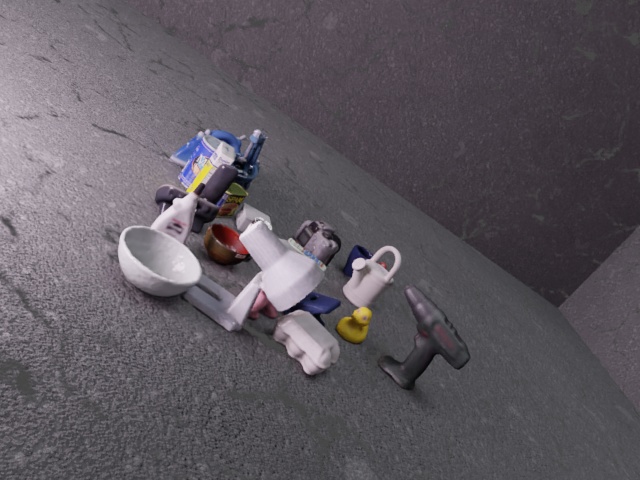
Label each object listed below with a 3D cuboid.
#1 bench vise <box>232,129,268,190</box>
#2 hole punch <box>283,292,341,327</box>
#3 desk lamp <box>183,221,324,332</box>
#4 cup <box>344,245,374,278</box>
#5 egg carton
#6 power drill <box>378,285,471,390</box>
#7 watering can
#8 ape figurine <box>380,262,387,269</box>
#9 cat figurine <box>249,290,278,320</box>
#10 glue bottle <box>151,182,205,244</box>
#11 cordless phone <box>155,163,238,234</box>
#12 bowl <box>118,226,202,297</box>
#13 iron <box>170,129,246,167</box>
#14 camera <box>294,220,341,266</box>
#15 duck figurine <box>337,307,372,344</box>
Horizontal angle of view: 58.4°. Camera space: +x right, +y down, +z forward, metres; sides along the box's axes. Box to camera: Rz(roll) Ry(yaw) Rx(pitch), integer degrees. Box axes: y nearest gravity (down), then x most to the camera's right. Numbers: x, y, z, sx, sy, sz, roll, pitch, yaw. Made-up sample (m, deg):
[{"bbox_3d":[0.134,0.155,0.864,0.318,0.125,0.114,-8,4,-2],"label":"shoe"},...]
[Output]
[{"bbox_3d":[-0.228,-0.248,1.730,0.122,0.219,0.207,35,18,-9],"label":"bench vise"},{"bbox_3d":[-0.018,0.157,1.353,0.101,0.091,0.109,41,18,11],"label":"hole punch"},{"bbox_3d":[-0.126,0.080,1.138,0.203,0.213,0.118,36,18,-6],"label":"desk lamp"},{"bbox_3d":[0.116,0.080,1.784,0.091,0.095,0.118,39,18,4],"label":"cup"},{"bbox_3d":[-0.027,0.217,1.225,0.150,0.069,0.107,43,19,15],"label":"egg carton"},{"bbox_3d":[0.245,0.256,1.419,0.229,0.208,0.076,41,18,11],"label":"power drill"},{"bbox_3d":[0.158,0.101,1.653,0.100,0.194,0.173,45,19,23],"label":"watering can"},{"bbox_3d":[0.177,0.108,1.839,0.076,0.092,0.077,22,24,-40],"label":"ape figurine"},{"bbox_3d":[-0.100,0.111,1.266,0.067,0.117,0.128,46,20,25],"label":"cat figurine"},{"bbox_3d":[-0.293,-0.054,1.213,0.078,0.173,0.037,25,22,-34],"label":"glue bottle"},{"bbox_3d":[-0.292,-0.123,1.365,0.148,0.185,0.094,24,22,-35],"label":"cordless phone"},{"bbox_3d":[-0.311,0.053,1.079,0.168,0.074,0.167,34,18,-13],"label":"bowl"},{"bbox_3d":[-0.330,-0.279,1.741,0.118,0.141,0.259,45,19,21],"label":"iron"},{"bbox_3d":[0.016,0.006,1.767,0.137,0.100,0.142,17,27,-47],"label":"camera"},{"bbox_3d":[0.100,0.209,1.458,0.077,0.086,0.105,47,20,27],"label":"duck figurine"}]
